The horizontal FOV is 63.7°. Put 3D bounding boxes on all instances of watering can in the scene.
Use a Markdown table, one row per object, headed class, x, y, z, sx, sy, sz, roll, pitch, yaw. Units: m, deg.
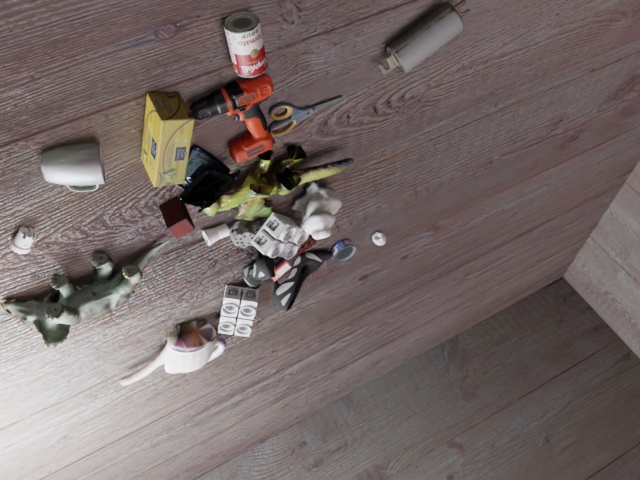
| class | x | y | z | sx | sy | sz | roll | pitch | yaw |
| --- | --- | --- | --- | --- | --- | --- | --- | --- | --- |
| watering can | -0.466 | 0.373 | 1.674 | 0.349 | 0.106 | 0.219 | -12 | 141 | -29 |

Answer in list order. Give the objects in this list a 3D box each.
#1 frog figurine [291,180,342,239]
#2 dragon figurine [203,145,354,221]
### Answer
| class | x | y | z | sx | sy | sz | roll | pitch | yaw |
| --- | --- | --- | --- | --- | --- | --- | --- | --- | --- |
| frog figurine | 0.004 | -0.072 | 1.434 | 0.137 | 0.162 | 0.121 | -37 | 149 | 8 |
| dragon figurine | -0.123 | -0.128 | 1.337 | 0.412 | 0.124 | 0.238 | -8 | 158 | -32 |
